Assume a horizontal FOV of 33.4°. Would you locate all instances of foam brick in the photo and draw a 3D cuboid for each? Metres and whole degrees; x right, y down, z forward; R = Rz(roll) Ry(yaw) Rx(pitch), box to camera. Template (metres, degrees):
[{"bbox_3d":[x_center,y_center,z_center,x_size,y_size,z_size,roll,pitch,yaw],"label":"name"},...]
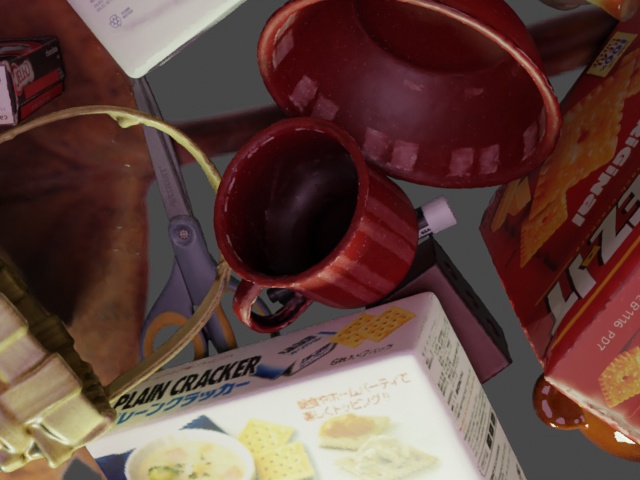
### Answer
[{"bbox_3d":[0.069,0.048,0.625,0.051,0.053,0.078,-35,103,12],"label":"foam brick"}]

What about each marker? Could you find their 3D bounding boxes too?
[{"bbox_3d":[0.023,0.008,0.632,0.121,0.020,0.020,-26,104,10],"label":"marker"}]

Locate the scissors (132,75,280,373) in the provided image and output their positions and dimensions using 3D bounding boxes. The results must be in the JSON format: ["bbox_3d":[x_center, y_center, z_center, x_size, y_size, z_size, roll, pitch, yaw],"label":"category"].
[{"bbox_3d":[-0.094,0.010,0.640,0.096,0.016,0.201,-28,103,10],"label":"scissors"}]

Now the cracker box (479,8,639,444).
[{"bbox_3d":[0.158,-0.024,0.514,0.072,0.213,0.164,31,106,-9],"label":"cracker box"}]

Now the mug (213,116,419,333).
[{"bbox_3d":[-0.004,0.001,0.581,0.093,0.081,0.117,32,91,34],"label":"mug"}]

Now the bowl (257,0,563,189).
[{"bbox_3d":[0.051,-0.093,0.555,0.162,0.162,0.055,23,65,-4],"label":"bowl"}]

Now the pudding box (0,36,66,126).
[{"bbox_3d":[-0.205,-0.084,0.578,0.113,0.090,0.039,-5,107,4],"label":"pudding box"}]

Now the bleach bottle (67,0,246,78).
[{"bbox_3d":[-0.135,-0.212,0.552,0.103,0.068,0.251,-34,100,11],"label":"bleach bottle"}]
